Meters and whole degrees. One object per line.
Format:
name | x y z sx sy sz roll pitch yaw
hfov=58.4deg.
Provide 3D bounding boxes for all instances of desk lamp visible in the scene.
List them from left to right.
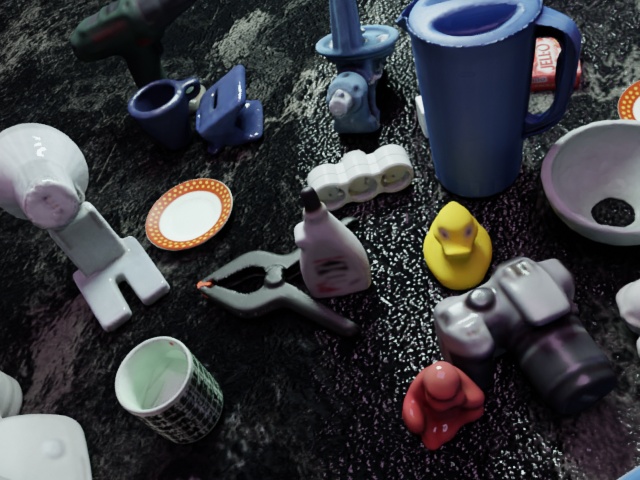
desk lamp | -0.308 -0.025 0.716 0.118 0.214 0.202 -38 52 -14

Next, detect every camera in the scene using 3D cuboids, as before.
camera | 0.197 0.095 0.540 0.143 0.101 0.136 -25 50 -3

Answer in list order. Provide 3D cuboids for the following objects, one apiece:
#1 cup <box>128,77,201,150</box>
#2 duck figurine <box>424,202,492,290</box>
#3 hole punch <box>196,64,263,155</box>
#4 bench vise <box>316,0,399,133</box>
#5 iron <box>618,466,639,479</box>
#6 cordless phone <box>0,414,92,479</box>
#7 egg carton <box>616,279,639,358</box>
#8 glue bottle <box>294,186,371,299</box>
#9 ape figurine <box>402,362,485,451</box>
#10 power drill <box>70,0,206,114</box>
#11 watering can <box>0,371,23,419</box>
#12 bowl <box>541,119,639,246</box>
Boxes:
cup | -0.230 -0.198 0.907 0.118 0.095 0.091 -33 51 -10
duck figurine | 0.153 -0.007 0.644 0.077 0.086 0.104 -6 51 12
hole punch | -0.147 -0.203 0.888 0.101 0.091 0.108 -13 50 7
bench vise | 0.053 -0.272 0.796 0.121 0.220 0.207 -13 50 8
iron | 0.240 0.220 0.401 0.258 0.142 0.118 -29 50 -6
cordless phone | -0.301 0.218 0.540 0.094 0.185 0.147 -28 50 -5
egg carton | 0.362 0.074 0.527 0.150 0.069 0.107 -14 50 7
glue bottle | 0.006 0.002 0.625 0.078 0.173 0.037 -15 50 6
ape figurine | 0.113 0.144 0.533 0.077 0.092 0.076 -3 52 15
power drill | -0.267 -0.301 0.925 0.229 0.209 0.075 -10 51 10
watering can | -0.436 0.156 0.625 0.172 0.194 0.101 -3 52 15
bowl | 0.331 -0.052 0.632 0.167 0.075 0.167 -8 51 11
